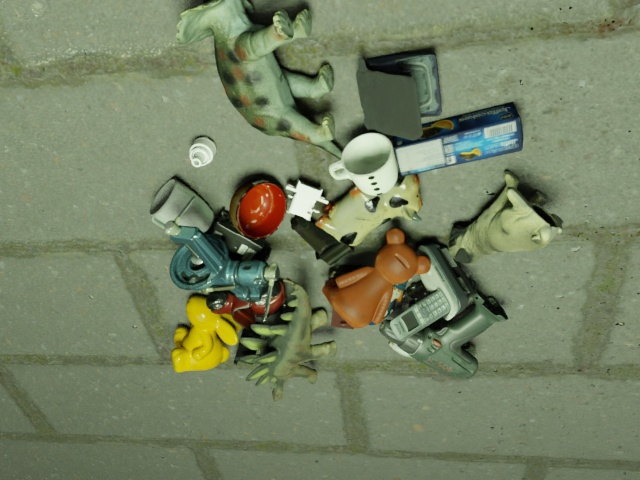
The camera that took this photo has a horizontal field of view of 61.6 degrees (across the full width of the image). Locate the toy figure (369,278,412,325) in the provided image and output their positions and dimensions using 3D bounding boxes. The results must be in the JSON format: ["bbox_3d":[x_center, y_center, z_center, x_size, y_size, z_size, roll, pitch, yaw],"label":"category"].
[{"bbox_3d":[0.141,0.119,1.135,0.064,0.058,0.154,7,133,-31],"label":"toy figure"}]

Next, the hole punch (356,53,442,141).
[{"bbox_3d":[0.126,-0.230,0.843,0.116,0.092,0.142,21,145,37],"label":"hole punch"}]

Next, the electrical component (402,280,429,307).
[{"bbox_3d":[0.216,0.113,1.139,0.094,0.021,0.063,-35,116,30],"label":"electrical component"}]

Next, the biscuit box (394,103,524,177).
[{"bbox_3d":[0.226,-0.164,0.885,0.203,0.063,0.059,-11,126,16],"label":"biscuit box"}]

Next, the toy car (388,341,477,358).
[{"bbox_3d":[0.254,0.242,1.217,0.202,0.056,0.073,16,130,-5],"label":"toy car"}]

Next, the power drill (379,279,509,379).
[{"bbox_3d":[0.268,0.180,1.116,0.232,0.086,0.207,37,105,-13],"label":"power drill"}]

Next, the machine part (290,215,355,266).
[{"bbox_3d":[-0.002,-0.003,1.067,0.084,0.039,0.138,-30,121,34],"label":"machine part"}]

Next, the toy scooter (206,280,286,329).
[{"bbox_3d":[-0.147,0.146,1.187,0.184,0.075,0.135,-15,134,16],"label":"toy scooter"}]

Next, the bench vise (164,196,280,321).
[{"bbox_3d":[-0.197,0.039,0.991,0.224,0.129,0.240,9,151,26],"label":"bench vise"}]

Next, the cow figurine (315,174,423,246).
[{"bbox_3d":[0.101,-0.058,0.977,0.127,0.085,0.195,41,121,-16],"label":"cow figurine"}]

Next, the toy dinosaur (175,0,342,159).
[{"bbox_3d":[-0.088,-0.247,0.837,0.192,0.131,0.404,-1,134,25],"label":"toy dinosaur"}]

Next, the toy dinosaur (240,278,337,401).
[{"bbox_3d":[-0.067,0.227,1.166,0.198,0.105,0.470,-8,137,-27],"label":"toy dinosaur"}]

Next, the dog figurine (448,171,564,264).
[{"bbox_3d":[0.312,0.000,0.943,0.121,0.172,0.190,35,119,-6],"label":"dog figurine"}]

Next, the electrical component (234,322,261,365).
[{"bbox_3d":[-0.173,0.256,1.280,0.048,0.075,0.119,16,125,-3],"label":"electrical component"}]

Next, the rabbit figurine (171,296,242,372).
[{"bbox_3d":[-0.264,0.210,1.236,0.162,0.122,0.173,5,111,1],"label":"rabbit figurine"}]

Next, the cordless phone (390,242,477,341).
[{"bbox_3d":[0.197,0.105,1.060,0.184,0.147,0.088,-40,157,31],"label":"cordless phone"}]

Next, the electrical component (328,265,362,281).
[{"bbox_3d":[0.060,0.084,1.123,0.102,0.045,0.078,5,128,4],"label":"electrical component"}]

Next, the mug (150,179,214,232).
[{"bbox_3d":[-0.269,-0.049,1.043,0.107,0.081,0.109,34,121,-29],"label":"mug"}]

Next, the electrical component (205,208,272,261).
[{"bbox_3d":[-0.170,0.013,1.092,0.134,0.058,0.115,32,129,-17],"label":"electrical component"}]

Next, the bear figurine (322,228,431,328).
[{"bbox_3d":[0.107,0.073,1.035,0.120,0.132,0.196,42,90,-4],"label":"bear figurine"}]
